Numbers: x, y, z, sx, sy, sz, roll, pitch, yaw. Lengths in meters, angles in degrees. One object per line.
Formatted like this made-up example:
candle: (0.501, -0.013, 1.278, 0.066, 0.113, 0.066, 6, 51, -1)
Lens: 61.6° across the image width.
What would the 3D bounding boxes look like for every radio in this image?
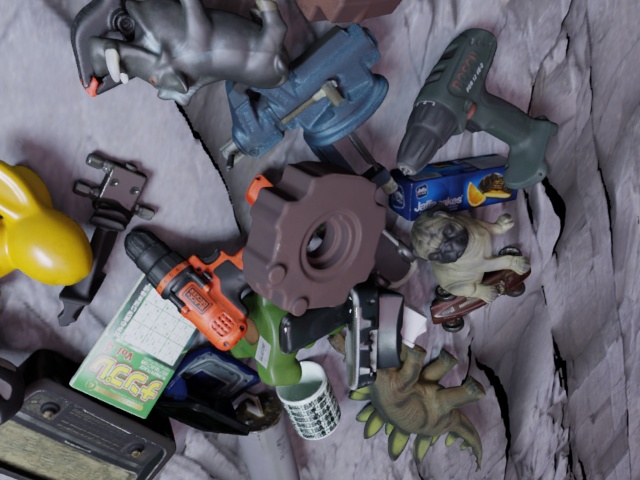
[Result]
radio: (-0.305, 0.246, 0.685, 0.131, 0.073, 0.229, -46, 125, -1)

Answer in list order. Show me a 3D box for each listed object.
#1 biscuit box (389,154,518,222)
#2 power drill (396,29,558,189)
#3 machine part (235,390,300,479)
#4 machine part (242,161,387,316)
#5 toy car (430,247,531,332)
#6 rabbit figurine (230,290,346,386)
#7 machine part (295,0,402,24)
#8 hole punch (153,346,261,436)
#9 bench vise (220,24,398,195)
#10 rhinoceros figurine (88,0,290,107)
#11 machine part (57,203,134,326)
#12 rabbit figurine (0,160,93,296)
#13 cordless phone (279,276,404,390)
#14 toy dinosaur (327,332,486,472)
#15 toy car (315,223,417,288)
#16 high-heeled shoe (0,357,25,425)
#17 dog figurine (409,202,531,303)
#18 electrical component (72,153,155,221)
biscuit box: (0.201, -0.080, 0.798, 0.203, 0.059, 0.062, -12, 117, -22)
power drill: (0.212, -0.146, 0.718, 0.207, 0.086, 0.232, 26, 74, -18)
machine part: (-0.080, 0.326, 0.834, 0.079, 0.079, 0.242, -19, 120, -18)
machine part: (-0.001, -0.002, 0.600, 0.179, 0.056, 0.179, -19, 122, -34)
toy car: (0.279, 0.088, 0.922, 0.202, 0.053, 0.089, -27, 125, -15)
rabbit figurine: (-0.031, 0.096, 0.751, 0.170, 0.121, 0.159, -10, 111, -43)
machine part: (0.024, -0.323, 0.492, 0.087, 0.201, 0.201, -20, 75, -25)
hole punch: (-0.156, 0.209, 0.739, 0.142, 0.116, 0.092, 39, 50, -39)
bench vise: (0.005, -0.126, 0.646, 0.223, 0.129, 0.240, -43, 120, 0)
rhinoceros figurine: (-0.124, -0.188, 0.526, 0.190, 0.073, 0.112, -2, 106, -15)
machine part: (-0.256, 0.027, 0.605, 0.039, 0.084, 0.138, 26, 104, -7)
rabbit figurine: (-0.315, 0.002, 0.538, 0.173, 0.122, 0.162, 0, 86, -2)
cordless phone: (0.021, 0.131, 0.684, 0.184, 0.089, 0.146, -17, 114, -45)
toy dinosaur: (0.178, 0.286, 0.936, 0.471, 0.105, 0.198, 35, 102, -25)
toy car: (0.067, 0.004, 0.773, 0.073, 0.056, 0.201, -47, 123, 8)
high-heeled shoe: (-0.413, 0.106, 0.522, 0.248, 0.145, 0.086, 34, 94, -36)
dog figurine: (0.183, 0.021, 0.794, 0.190, 0.121, 0.172, 8, 135, -29)
electrical component: (-0.228, -0.058, 0.614, 0.094, 0.021, 0.063, 25, 99, -33)
